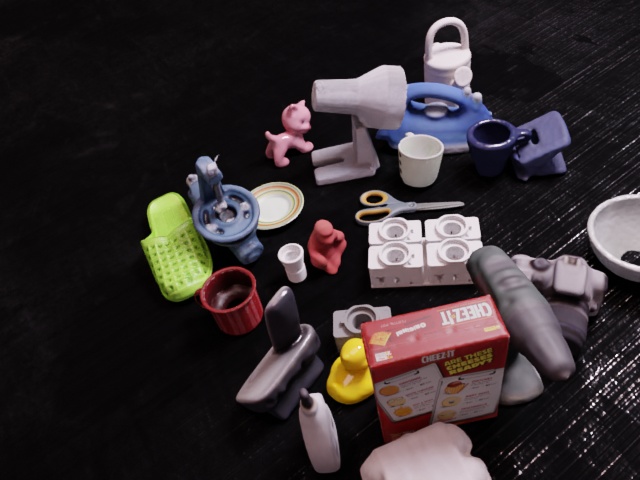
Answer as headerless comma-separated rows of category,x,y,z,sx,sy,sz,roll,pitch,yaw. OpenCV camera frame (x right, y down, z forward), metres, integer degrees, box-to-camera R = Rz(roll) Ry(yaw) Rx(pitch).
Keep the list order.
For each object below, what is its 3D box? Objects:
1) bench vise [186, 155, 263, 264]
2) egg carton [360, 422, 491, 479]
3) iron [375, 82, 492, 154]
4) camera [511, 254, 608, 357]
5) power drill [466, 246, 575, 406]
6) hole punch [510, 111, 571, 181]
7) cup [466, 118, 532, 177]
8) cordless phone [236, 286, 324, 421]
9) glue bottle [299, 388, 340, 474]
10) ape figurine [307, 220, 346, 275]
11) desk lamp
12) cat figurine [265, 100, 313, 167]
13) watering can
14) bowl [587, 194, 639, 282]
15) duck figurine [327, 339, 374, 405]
bench vise,-0.201,-0.072,1.032,0.206,0.220,0.122,23,57,29
egg carton,0.131,0.298,0.725,0.150,0.069,0.107,-22,47,-7
iron,0.243,-0.261,1.160,0.257,0.142,0.119,4,49,16
camera,0.342,0.093,0.844,0.142,0.101,0.137,9,51,20
power drill,0.258,0.128,0.757,0.075,0.209,0.229,-16,47,-2
hole punch,0.412,-0.180,1.083,0.101,0.091,0.108,-6,47,7
cup,0.337,-0.170,1.088,0.117,0.095,0.091,-5,48,8
cordless phone,-0.070,0.158,0.818,0.093,0.185,0.148,18,55,27
glue bottle,-0.005,0.236,0.741,0.037,0.173,0.078,-10,47,4
ape figurine,0.009,0.004,1.005,0.078,0.092,0.076,-32,49,-16
desk lamp,0.070,-0.228,1.119,0.203,0.214,0.118,-12,47,2
cat figurine,-0.065,-0.238,1.223,0.128,0.118,0.067,-36,51,-20
watering can,0.276,-0.377,1.221,0.101,0.194,0.172,-32,49,-16
bowl,0.505,0.010,0.901,0.167,0.075,0.167,-6,47,7
duck figurine,0.050,0.183,0.837,0.077,0.086,0.105,31,61,34
